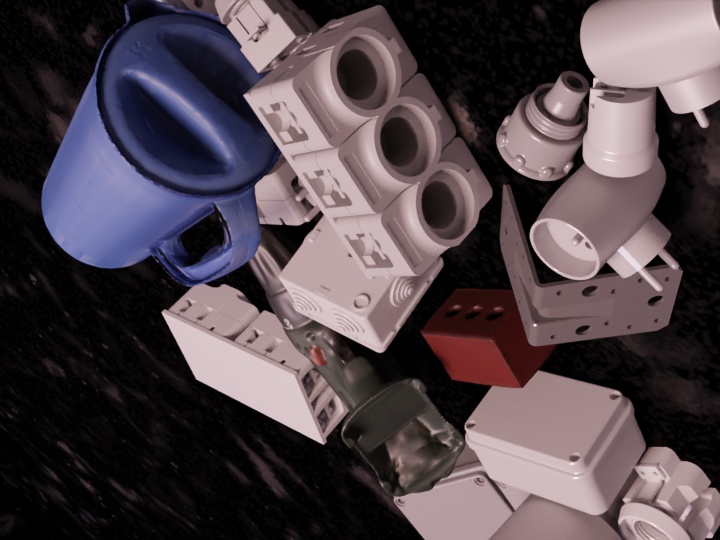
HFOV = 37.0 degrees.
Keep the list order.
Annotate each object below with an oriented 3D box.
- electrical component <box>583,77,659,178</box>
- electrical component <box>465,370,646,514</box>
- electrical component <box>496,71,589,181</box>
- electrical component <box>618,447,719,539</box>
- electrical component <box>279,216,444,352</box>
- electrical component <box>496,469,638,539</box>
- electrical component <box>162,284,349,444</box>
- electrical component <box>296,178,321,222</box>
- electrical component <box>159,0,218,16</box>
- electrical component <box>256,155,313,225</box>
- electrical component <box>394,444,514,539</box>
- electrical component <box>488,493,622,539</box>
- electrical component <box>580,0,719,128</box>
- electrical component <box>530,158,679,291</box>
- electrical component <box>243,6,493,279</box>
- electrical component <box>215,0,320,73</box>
[{"bbox_3d":[0.140,-0.079,0.577,0.040,0.040,0.046,24,141,32],"label":"electrical component"},{"bbox_3d":[0.145,0.123,0.805,0.113,0.078,0.057,11,141,45],"label":"electrical component"},{"bbox_3d":[0.108,-0.084,0.607,0.048,0.048,0.062,38,142,10],"label":"electrical component"},{"bbox_3d":[0.227,0.179,0.795,0.078,0.057,0.058,51,151,-14],"label":"electrical component"},{"bbox_3d":[0.000,0.000,0.803,0.100,0.099,0.048,25,159,31],"label":"electrical component"},{"bbox_3d":[0.182,0.188,0.867,0.109,0.056,0.108,-3,127,53],"label":"electrical component"},{"bbox_3d":[-0.100,0.088,1.087,0.186,0.060,0.105,21,144,35],"label":"electrical component"},{"bbox_3d":[-0.018,-0.065,0.758,0.047,0.075,0.083,18,143,38],"label":"electrical component"},{"bbox_3d":[-0.124,-0.193,0.755,0.055,0.045,0.045,1,130,51],"label":"electrical component"},{"bbox_3d":[-0.071,-0.073,0.843,0.089,0.050,0.055,5,134,49],"label":"electrical component"},{"bbox_3d":[0.104,0.210,0.964,0.109,0.056,0.108,-24,111,37],"label":"electrical component"},{"bbox_3d":[0.150,0.216,0.814,0.099,0.064,0.099,31,149,21],"label":"electrical component"},{"bbox_3d":[0.158,-0.102,0.518,0.077,0.043,0.079,-5,125,54],"label":"electrical component"},{"bbox_3d":[0.147,-0.023,0.604,0.079,0.077,0.043,45,152,-3],"label":"electrical component"},{"bbox_3d":[0.011,-0.079,0.688,0.062,0.089,0.150,-2,128,53],"label":"electrical component"},{"bbox_3d":[-0.062,-0.164,0.705,0.048,0.066,0.055,-38,89,27],"label":"electrical component"}]
